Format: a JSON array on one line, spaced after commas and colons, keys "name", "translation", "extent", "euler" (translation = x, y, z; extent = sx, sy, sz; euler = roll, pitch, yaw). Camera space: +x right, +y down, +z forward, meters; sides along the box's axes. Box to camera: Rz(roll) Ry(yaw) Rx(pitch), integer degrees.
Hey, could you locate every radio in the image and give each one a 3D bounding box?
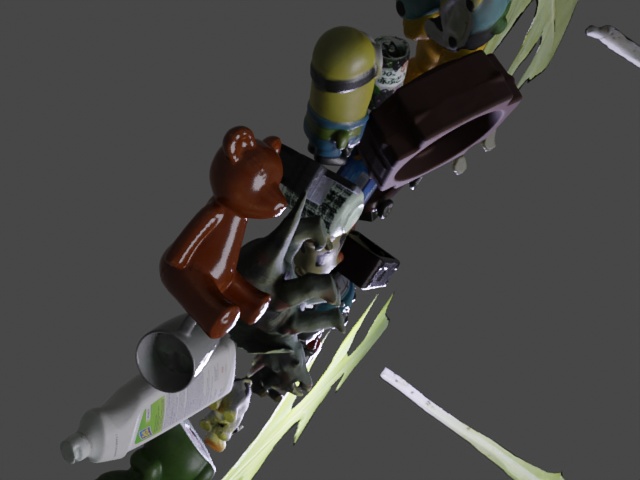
[{"name": "radio", "translation": [0.082, 0.036, 1.110], "extent": [0.073, 0.131, 0.229], "euler": [-57, 163, 9]}]

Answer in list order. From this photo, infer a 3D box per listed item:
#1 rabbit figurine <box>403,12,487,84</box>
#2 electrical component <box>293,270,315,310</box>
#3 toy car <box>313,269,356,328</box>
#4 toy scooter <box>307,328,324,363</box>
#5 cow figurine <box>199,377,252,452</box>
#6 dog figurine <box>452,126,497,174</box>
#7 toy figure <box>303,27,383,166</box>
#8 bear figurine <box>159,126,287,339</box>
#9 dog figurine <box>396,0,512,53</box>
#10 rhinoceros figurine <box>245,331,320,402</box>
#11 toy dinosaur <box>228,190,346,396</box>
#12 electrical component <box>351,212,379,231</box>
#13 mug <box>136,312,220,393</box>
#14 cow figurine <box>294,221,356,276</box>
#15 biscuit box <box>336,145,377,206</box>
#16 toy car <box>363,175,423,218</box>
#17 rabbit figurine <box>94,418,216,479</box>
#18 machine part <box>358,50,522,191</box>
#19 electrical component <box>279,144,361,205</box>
[{"name": "rabbit figurine", "translation": [0.175, -0.292, 0.850], "extent": [0.162, 0.122, 0.173], "euler": [-53, 180, -44]}, {"name": "electrical component", "translation": [-0.043, 0.107, 1.024], "extent": [0.134, 0.058, 0.115], "euler": [-57, 165, 0]}, {"name": "toy car", "translation": [0.020, 0.106, 1.127], "extent": [0.162, 0.109, 0.102], "euler": [-49, 146, -52]}, {"name": "toy scooter", "translation": [-0.017, 0.206, 1.255], "extent": [0.135, 0.075, 0.183], "euler": [-40, 152, -46]}, {"name": "cow figurine", "translation": [-0.183, 0.342, 1.061], "extent": [0.098, 0.068, 0.167], "euler": [-46, 162, -50]}, {"name": "dog figurine", "translation": [0.227, -0.212, 1.010], "extent": [0.172, 0.121, 0.191], "euler": [-37, -158, -8]}, {"name": "toy figure", "translation": [0.023, -0.169, 0.660], "extent": [0.089, 0.082, 0.180], "euler": [-43, 161, -42]}, {"name": "bear figurine", "translation": [-0.084, -0.013, 0.579], "extent": [0.196, 0.132, 0.120], "euler": [-53, 166, 11]}, {"name": "dog figurine", "translation": [0.217, -0.360, 0.697], "extent": [0.219, 0.192, 0.108], "euler": [-36, 152, -12]}, {"name": "rhinoceros figurine", "translation": [-0.072, 0.250, 1.128], "extent": [0.190, 0.112, 0.073], "euler": [-46, 136, 7]}, {"name": "toy dinosaur", "translation": [-0.069, 0.074, 0.777], "extent": [0.192, 0.131, 0.404], "euler": [-13, 137, 2]}, {"name": "electrical component", "translation": [0.086, -0.055, 1.073], "extent": [0.102, 0.078, 0.045], "euler": [-44, 137, -50]}, {"name": "mug", "translation": [-0.168, 0.124, 0.688], "extent": [0.109, 0.081, 0.107], "euler": [-66, 173, 17]}, {"name": "cow figurine", "translation": [-0.002, -0.003, 0.900], "extent": [0.127, 0.085, 0.194], "euler": [-45, 164, -36]}, {"name": "biscuit box", "translation": [0.096, -0.148, 0.932], "extent": [0.202, 0.059, 0.062], "euler": [-55, 163, -4]}, {"name": "toy car", "translation": [0.129, -0.107, 1.054], "extent": [0.202, 0.089, 0.053], "euler": [-40, 157, -46]}, {"name": "rabbit figurine", "translation": [-0.249, 0.349, 0.787], "extent": [0.170, 0.159, 0.121], "euler": [-36, 168, -13]}, {"name": "machine part", "translation": [0.159, -0.162, 0.754], "extent": [0.201, 0.087, 0.201], "euler": [-26, 170, -8]}, {"name": "electrical component", "translation": [-0.010, -0.075, 0.676], "extent": [0.047, 0.119, 0.075], "euler": [-59, 165, 6]}]
